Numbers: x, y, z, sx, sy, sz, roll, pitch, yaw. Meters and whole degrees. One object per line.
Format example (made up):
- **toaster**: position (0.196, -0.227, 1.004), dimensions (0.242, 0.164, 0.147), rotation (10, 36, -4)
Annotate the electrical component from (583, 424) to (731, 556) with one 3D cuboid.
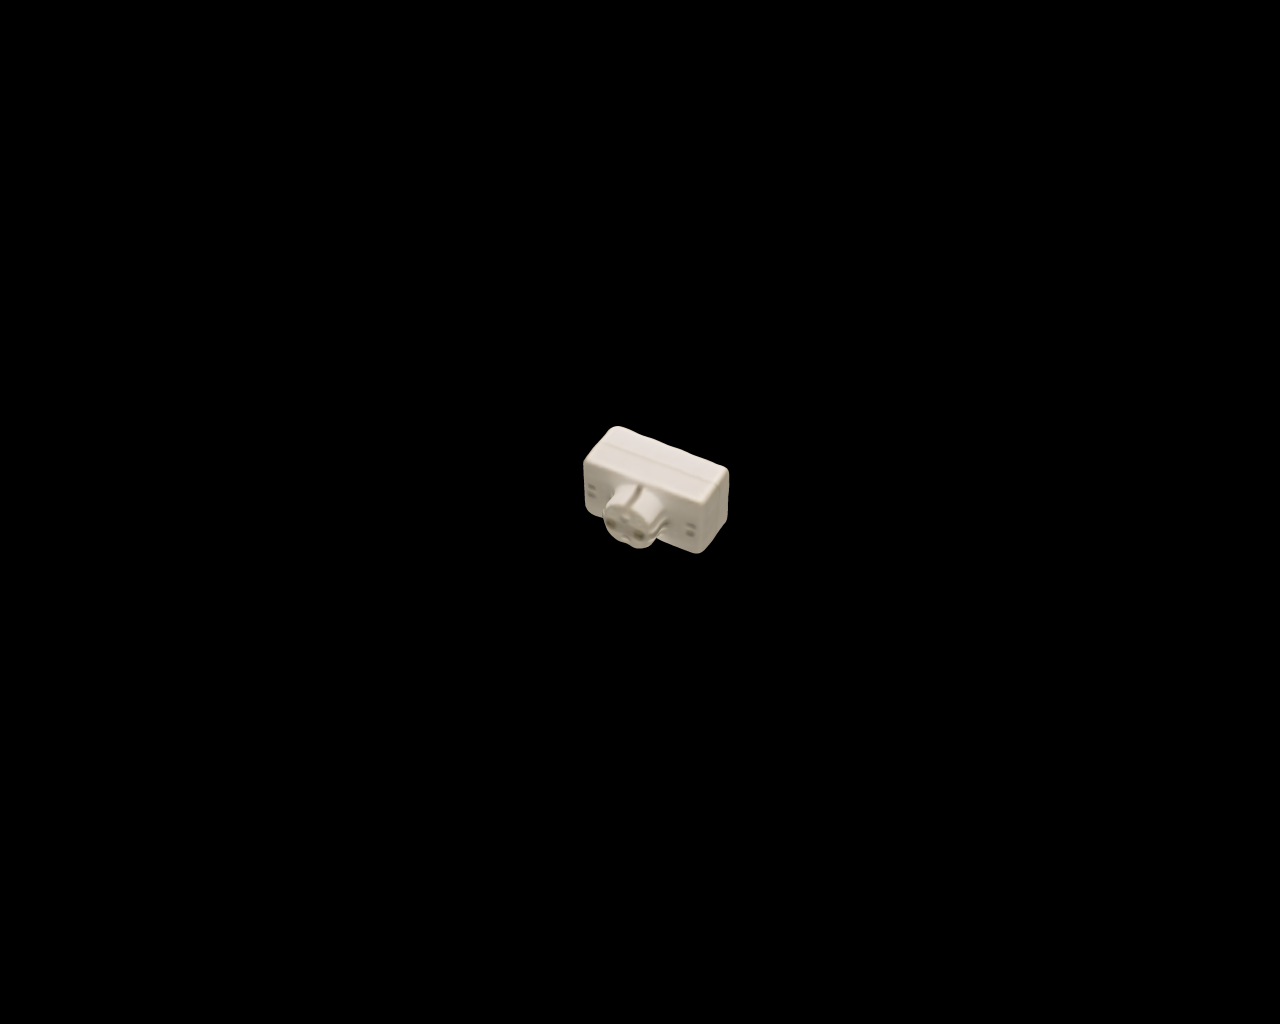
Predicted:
- **electrical component**: position (0.001, -0.003, 0.650), dimensions (0.083, 0.047, 0.076), rotation (22, 49, 21)
